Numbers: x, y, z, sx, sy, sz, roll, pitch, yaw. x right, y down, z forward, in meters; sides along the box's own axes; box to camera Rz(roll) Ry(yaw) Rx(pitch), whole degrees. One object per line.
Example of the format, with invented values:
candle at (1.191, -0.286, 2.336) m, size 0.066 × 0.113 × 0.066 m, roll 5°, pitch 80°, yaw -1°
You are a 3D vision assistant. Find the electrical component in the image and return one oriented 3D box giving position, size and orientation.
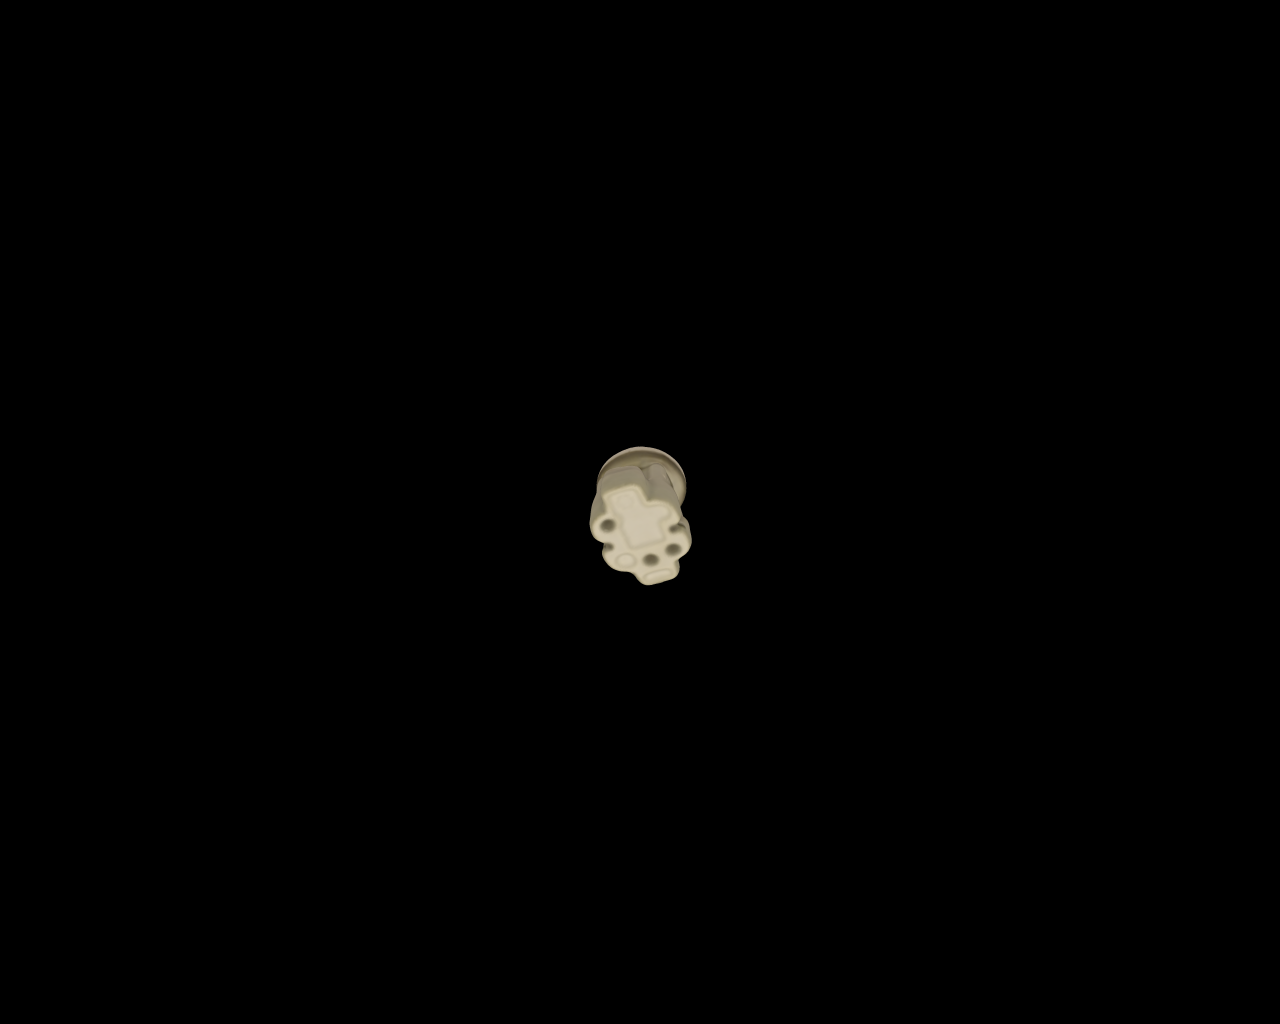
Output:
electrical component at (0.001, -0.003, 0.650) m, size 0.058 × 0.078 × 0.057 m, roll -15°, pitch 36°, yaw 11°
